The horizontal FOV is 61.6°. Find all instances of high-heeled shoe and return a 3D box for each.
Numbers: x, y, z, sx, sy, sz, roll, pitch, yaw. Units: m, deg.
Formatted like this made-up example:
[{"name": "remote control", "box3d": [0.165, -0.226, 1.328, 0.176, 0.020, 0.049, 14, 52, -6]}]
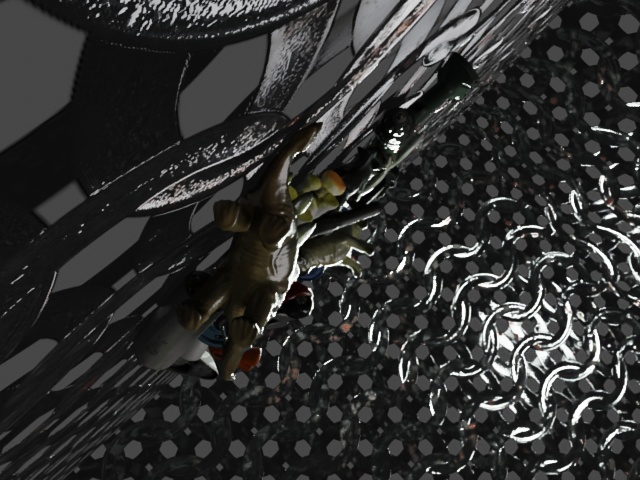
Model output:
[{"name": "high-heeled shoe", "box3d": [-0.318, 0.298, 1.252, 0.086, 0.145, 0.249, -44, 179, 5]}]

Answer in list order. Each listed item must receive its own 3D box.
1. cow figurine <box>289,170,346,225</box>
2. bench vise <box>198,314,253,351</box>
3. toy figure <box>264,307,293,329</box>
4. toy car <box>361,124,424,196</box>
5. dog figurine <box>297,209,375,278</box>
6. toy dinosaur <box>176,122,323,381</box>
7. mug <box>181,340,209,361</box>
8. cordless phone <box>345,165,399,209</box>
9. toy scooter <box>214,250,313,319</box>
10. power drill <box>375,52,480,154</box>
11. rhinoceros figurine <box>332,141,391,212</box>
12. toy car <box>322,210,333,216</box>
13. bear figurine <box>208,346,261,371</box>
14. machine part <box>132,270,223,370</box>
[{"name": "cow figurine", "box3d": [-0.025, -0.055, 0.866, 0.098, 0.068, 0.167, -38, 177, 39]}, {"name": "bench vise", "box3d": [-0.162, 0.154, 1.072, 0.224, 0.128, 0.241, -20, -152, -1]}, {"name": "toy figure", "box3d": [-0.089, 0.077, 0.998, 0.082, 0.180, 0.089, -29, 146, 17]}, {"name": "toy car", "box3d": [0.133, -0.178, 1.144, 0.201, 0.073, 0.056, -44, 177, 25]}, {"name": "dog figurine", "box3d": [-0.001, -0.005, 1.144, 0.172, 0.190, 0.121, -112, -147, -50]}, {"name": "toy dinosaur", "box3d": [-0.085, 0.053, 0.700, 0.470, 0.105, 0.198, -64, 170, 29]}, {"name": "mug", "box3d": [-0.268, 0.202, 1.206, 0.107, 0.081, 0.109, -52, 171, 20]}, {"name": "cordless phone", "box3d": [0.141, -0.140, 1.293, 0.146, 0.089, 0.184, -44, 163, 34]}, {"name": "toy scooter", "box3d": [-0.093, 0.053, 0.898, 0.075, 0.184, 0.135, -39, -136, 45]}, {"name": "power drill", "box3d": [0.186, -0.238, 0.966, 0.207, 0.086, 0.232, -47, 179, -6]}, {"name": "rhinoceros figurine", "box3d": [0.067, -0.132, 1.051, 0.190, 0.073, 0.112, -38, 164, -46]}, {"name": "toy car", "box3d": [-0.002, -0.070, 1.142, 0.089, 0.053, 0.202, -48, 174, 29]}, {"name": "bear figurine", "box3d": [-0.185, 0.195, 1.280, 0.120, 0.132, 0.196, -51, -163, 58]}, {"name": "machine part", "box3d": [-0.213, 0.124, 0.816, 0.243, 0.079, 0.079, -44, 177, 28]}]
